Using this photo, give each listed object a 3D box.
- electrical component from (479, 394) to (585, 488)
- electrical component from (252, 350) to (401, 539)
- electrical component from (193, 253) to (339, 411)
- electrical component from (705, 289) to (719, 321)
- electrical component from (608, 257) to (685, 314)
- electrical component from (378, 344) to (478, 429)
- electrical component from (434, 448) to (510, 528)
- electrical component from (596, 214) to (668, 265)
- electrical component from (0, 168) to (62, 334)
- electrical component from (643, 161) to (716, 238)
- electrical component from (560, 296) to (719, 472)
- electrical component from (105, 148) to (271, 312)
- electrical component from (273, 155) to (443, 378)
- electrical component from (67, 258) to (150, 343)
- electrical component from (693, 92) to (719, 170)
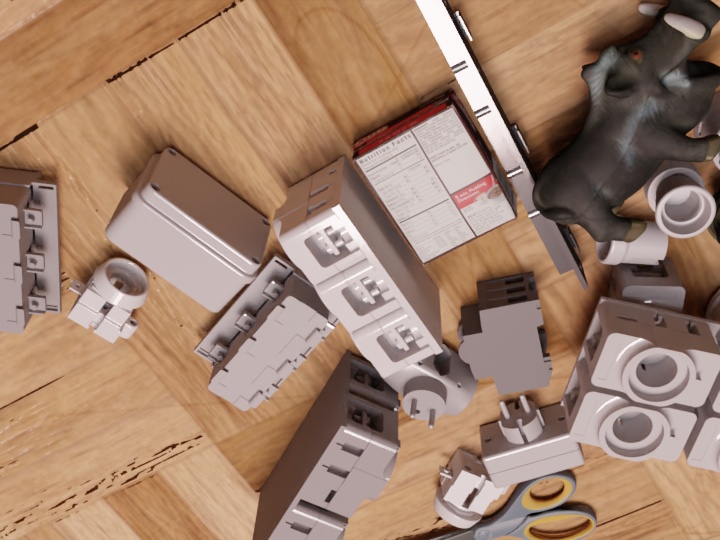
[{"bbox_3d":[0.145,0.141,0.950,0.083,0.047,0.075,-19,118,13],"label":"electrical component"},{"bbox_3d":[-0.028,0.179,0.946,0.060,0.105,0.186,24,118,-12],"label":"electrical component"},{"bbox_3d":[-0.075,0.056,0.900,0.079,0.063,0.121,34,116,-17],"label":"electrical component"},{"bbox_3d":[0.330,0.047,0.886,0.080,0.051,0.080,1,121,2],"label":"electrical component"},{"bbox_3d":[0.233,0.042,0.884,0.050,0.055,0.089,1,120,2],"label":"electrical component"},{"bbox_3d":[0.056,0.100,0.912,0.077,0.079,0.043,31,128,-15],"label":"electrical component"},{"bbox_3d":[0.099,0.203,0.990,0.066,0.048,0.055,24,111,-11],"label":"electrical component"},{"bbox_3d":[0.217,-0.023,0.857,0.046,0.040,0.040,5,121,-8],"label":"electrical component"},{"bbox_3d":[-0.286,-0.014,0.867,0.079,0.063,0.121,7,120,-2],"label":"electrical component"},{"bbox_3d":[0.244,-0.056,0.826,0.045,0.055,0.045,1,120,2],"label":"electrical component"},{"bbox_3d":[0.266,0.099,0.844,0.186,0.060,0.105,12,119,-3],"label":"electrical component"},{"bbox_3d":[-0.131,-0.032,0.842,0.113,0.078,0.057,37,118,-18],"label":"electrical component"},{"bbox_3d":[0.000,0.000,0.849,0.062,0.089,0.150,-28,116,17],"label":"electrical component"},{"bbox_3d":[-0.207,0.023,0.897,0.066,0.048,0.055,33,124,-16],"label":"electrical component"},{"bbox_3d":[0.282,-0.101,0.803,0.055,0.047,0.055,1,120,2],"label":"electrical component"}]
